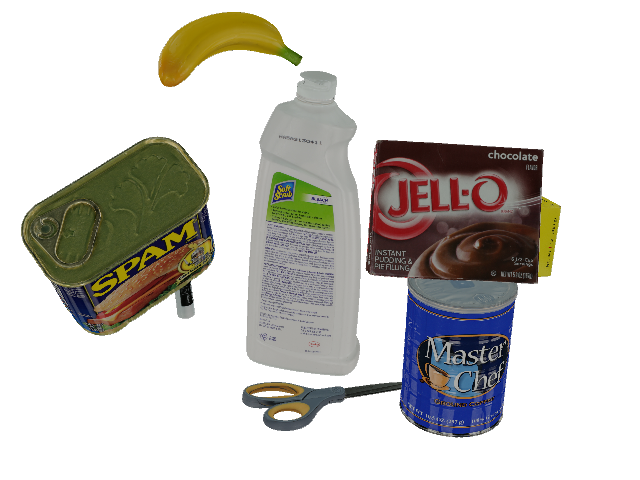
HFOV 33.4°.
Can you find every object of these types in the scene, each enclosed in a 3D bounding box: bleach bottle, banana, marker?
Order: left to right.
[{"bbox_3d":[-0.147,0.026,1.117,0.020,0.121,0.020,-2,27,1],"label":"marker"},{"bbox_3d":[-0.096,-0.190,1.035,0.070,0.037,0.197,44,38,20],"label":"banana"},{"bbox_3d":[-0.006,-0.014,0.887,0.102,0.251,0.068,8,23,3],"label":"bleach bottle"}]

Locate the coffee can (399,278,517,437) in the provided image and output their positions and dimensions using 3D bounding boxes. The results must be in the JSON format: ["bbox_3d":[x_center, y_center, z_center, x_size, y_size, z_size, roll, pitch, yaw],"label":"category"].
[{"bbox_3d":[0.131,0.102,1.025,0.103,0.140,0.103,1,25,-1],"label":"coffee can"}]

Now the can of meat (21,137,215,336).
[{"bbox_3d":[-0.111,0.001,0.615,0.102,0.057,0.084,-34,-21,-15],"label":"can of meat"}]

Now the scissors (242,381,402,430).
[{"bbox_3d":[0.013,0.184,1.203,0.201,0.016,0.096,2,23,-9],"label":"scissors"}]

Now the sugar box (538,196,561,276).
[{"bbox_3d":[0.195,0.001,1.261,0.176,0.093,0.048,-5,20,-25],"label":"sugar box"}]

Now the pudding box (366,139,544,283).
[{"bbox_3d":[0.090,-0.018,0.714,0.113,0.090,0.039,3,-3,0],"label":"pudding box"}]
